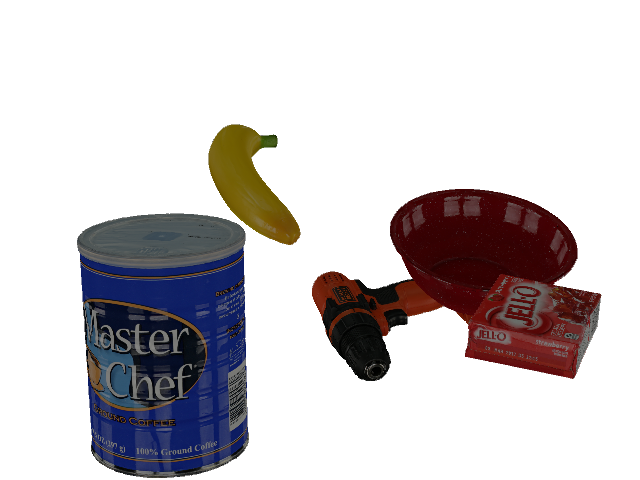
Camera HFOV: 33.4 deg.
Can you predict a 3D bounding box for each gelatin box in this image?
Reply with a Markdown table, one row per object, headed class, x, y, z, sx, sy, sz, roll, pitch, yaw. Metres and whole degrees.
| class | x | y | z | sx | sy | sz | roll | pitch | yaw |
| --- | --- | --- | --- | --- | --- | --- | --- | --- | --- |
| gelatin box | 0.145 | 0.056 | 0.723 | 0.073 | 0.030 | 0.089 | 11 | 23 | 21 |

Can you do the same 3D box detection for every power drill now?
| class | x | y | z | sx | sy | sz | roll | pitch | yaw |
| --- | --- | --- | --- | --- | --- | --- | --- | --- | --- |
| power drill | 0.096 | 0.079 | 1.125 | 0.187 | 0.057 | 0.184 | -7 | 28 | -13 |

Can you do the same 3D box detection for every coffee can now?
| class | x | y | z | sx | sy | sz | roll | pitch | yaw |
| --- | --- | --- | --- | --- | --- | --- | --- | --- | --- |
| coffee can | -0.097 | 0.063 | 0.673 | 0.103 | 0.140 | 0.103 | 0 | 16 | 0 |

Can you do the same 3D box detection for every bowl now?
| class | x | y | z | sx | sy | sz | roll | pitch | yaw |
| --- | --- | --- | --- | --- | --- | --- | --- | --- | --- |
| bowl | 0.138 | 0.018 | 0.932 | 0.162 | 0.055 | 0.162 | 3 | 34 | -2 |

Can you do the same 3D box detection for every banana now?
| class | x | y | z | sx | sy | sz | roll | pitch | yaw |
| --- | --- | --- | --- | --- | --- | --- | --- | --- | --- |
| banana | -0.061 | -0.057 | 0.913 | 0.069 | 0.037 | 0.198 | 3 | 30 | -10 |
